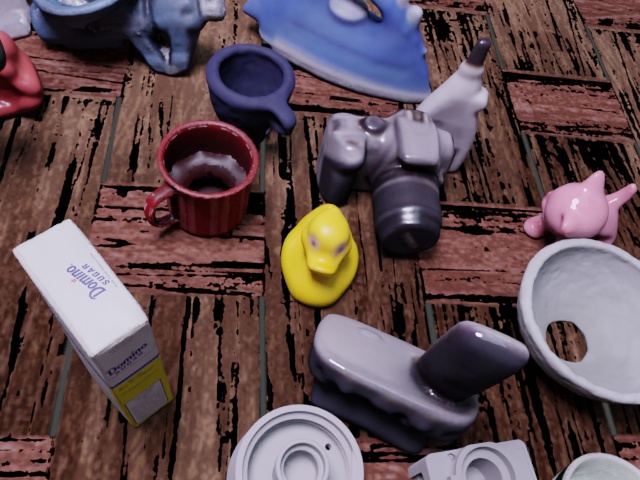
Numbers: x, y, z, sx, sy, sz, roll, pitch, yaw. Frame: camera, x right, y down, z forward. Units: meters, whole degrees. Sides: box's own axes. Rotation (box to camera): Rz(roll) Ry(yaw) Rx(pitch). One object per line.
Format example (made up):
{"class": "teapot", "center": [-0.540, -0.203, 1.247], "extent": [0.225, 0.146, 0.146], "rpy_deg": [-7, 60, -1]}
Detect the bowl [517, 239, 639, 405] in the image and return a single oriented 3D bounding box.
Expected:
{"class": "bowl", "center": [0.261, 0.086, 0.558], "extent": [0.167, 0.075, 0.167], "rpy_deg": [6, 58, -9]}

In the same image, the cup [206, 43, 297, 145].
{"class": "cup", "center": [-0.068, -0.137, 0.613], "extent": [0.092, 0.095, 0.117], "rpy_deg": [-32, 70, -27]}

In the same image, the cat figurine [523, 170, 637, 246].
{"class": "cat figurine", "center": [0.280, -0.030, 0.608], "extent": [0.128, 0.118, 0.067], "rpy_deg": [-16, 63, -20]}

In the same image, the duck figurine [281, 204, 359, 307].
{"class": "duck figurine", "center": [0.005, 0.002, 0.548], "extent": [0.077, 0.086, 0.104], "rpy_deg": [13, 57, -4]}

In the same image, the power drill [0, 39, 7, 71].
{"class": "power drill", "center": [-0.363, -0.097, 0.457], "extent": [0.230, 0.208, 0.075], "rpy_deg": [-30, 69, -26]}

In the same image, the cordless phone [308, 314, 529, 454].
{"class": "cordless phone", "center": [0.070, 0.089, 0.450], "extent": [0.147, 0.185, 0.094], "rpy_deg": [22, 57, 2]}

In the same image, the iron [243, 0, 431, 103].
{"class": "iron", "center": [0.041, -0.277, 0.694], "extent": [0.258, 0.141, 0.119], "rpy_deg": [29, 57, 6]}

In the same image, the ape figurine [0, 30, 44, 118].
{"class": "ape figurine", "center": [-0.322, -0.172, 0.582], "extent": [0.078, 0.092, 0.076], "rpy_deg": [24, 57, 3]}

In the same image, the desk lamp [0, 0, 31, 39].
{"class": "desk lamp", "center": [-0.361, -0.319, 0.591], "extent": [0.204, 0.213, 0.117], "rpy_deg": [-31, 69, -26]}

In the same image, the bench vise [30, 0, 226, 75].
{"class": "bench vise", "center": [-0.208, -0.292, 0.603], "extent": [0.208, 0.220, 0.121], "rpy_deg": [-8, 61, -17]}

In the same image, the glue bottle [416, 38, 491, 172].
{"class": "glue bottle", "center": [0.144, -0.145, 0.616], "extent": [0.078, 0.173, 0.037], "rpy_deg": [17, 57, -1]}

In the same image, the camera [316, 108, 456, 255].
{"class": "camera", "center": [0.074, -0.063, 0.594], "extent": [0.143, 0.101, 0.137], "rpy_deg": [5, 58, -9]}
